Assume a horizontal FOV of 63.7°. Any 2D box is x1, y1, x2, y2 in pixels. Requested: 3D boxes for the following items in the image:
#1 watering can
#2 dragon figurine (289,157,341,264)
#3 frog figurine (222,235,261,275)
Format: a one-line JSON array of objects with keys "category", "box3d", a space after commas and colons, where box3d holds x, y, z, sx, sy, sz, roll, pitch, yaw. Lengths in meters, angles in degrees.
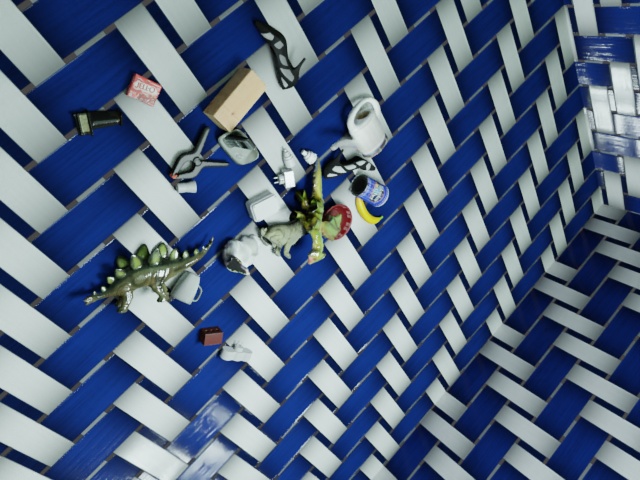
[{"category": "watering can", "box3d": [0.166, -0.423, 2.094, 0.354, 0.104, 0.220, -57, 130, -27]}, {"category": "dragon figurine", "box3d": [0.006, -0.104, 2.070, 0.240, 0.122, 0.416, 34, 66, -49]}, {"category": "frog figurine", "box3d": [-0.300, 0.041, 1.971, 0.135, 0.121, 0.163, 43, 45, -31]}]
